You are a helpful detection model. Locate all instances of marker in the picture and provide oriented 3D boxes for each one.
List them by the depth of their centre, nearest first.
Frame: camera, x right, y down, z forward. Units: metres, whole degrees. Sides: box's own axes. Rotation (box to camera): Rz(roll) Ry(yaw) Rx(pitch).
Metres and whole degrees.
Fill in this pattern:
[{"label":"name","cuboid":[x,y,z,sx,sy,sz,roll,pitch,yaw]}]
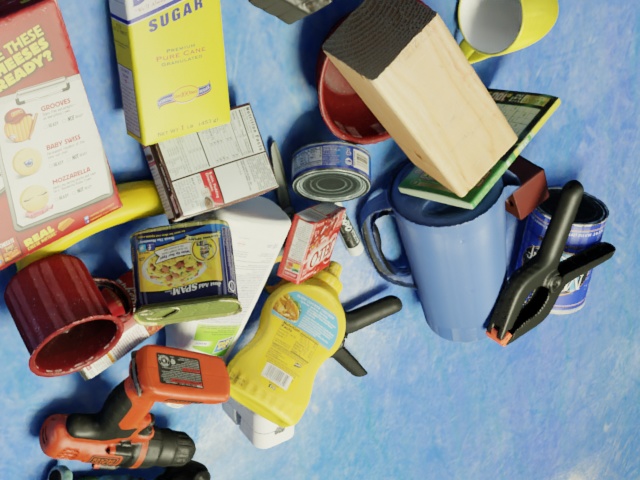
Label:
[{"label":"marker","cuboid":[0.023,-0.025,1.217,0.020,0.020,0.121,-39,137,-11]}]

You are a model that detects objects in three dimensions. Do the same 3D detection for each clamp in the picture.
[{"label":"clamp","cuboid":[0.023,0.107,1.294,0.171,0.039,0.120,16,107,-44]},{"label":"clamp","cuboid":[0.284,0.046,1.311,0.210,0.036,0.164,-55,137,-1]}]

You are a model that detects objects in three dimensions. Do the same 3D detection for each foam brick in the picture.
[{"label":"foam brick","cuboid":[0.235,-0.072,1.315,0.051,0.078,0.053,-39,136,-13]}]

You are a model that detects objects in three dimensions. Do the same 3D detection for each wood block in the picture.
[{"label":"wood block","cuboid":[0.103,-0.145,1.063,0.090,0.091,0.205,-47,137,-1]}]

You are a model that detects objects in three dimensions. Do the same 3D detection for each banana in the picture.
[{"label":"banana","cuboid":[-0.212,-0.019,1.020,0.197,0.037,0.070,-28,157,-19]}]

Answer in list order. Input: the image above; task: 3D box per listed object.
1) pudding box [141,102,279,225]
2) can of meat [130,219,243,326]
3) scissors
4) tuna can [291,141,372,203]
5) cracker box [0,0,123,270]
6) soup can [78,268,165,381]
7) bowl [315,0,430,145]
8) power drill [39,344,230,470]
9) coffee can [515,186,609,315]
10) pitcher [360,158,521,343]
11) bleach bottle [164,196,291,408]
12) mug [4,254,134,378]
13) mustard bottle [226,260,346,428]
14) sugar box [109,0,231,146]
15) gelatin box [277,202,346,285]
[{"label":"pudding box","cuboid":[-0.106,-0.075,1.032,0.113,0.039,0.090,-21,92,-29]},{"label":"can of meat","cuboid":[-0.130,0.031,1.019,0.102,0.084,0.057,-8,162,0]},{"label":"scissors","cuboid":[-0.049,-0.012,1.169,0.096,0.016,0.201,-40,136,-11]},{"label":"tuna can","cuboid":[0.012,-0.071,1.128,0.086,0.086,0.034,25,57,-46]},{"label":"cracker box","cuboid":[-0.274,-0.087,0.892,0.164,0.072,0.214,-30,133,-22]},{"label":"soup can","cuboid":[-0.210,0.084,1.066,0.102,0.069,0.068,-36,135,-14]},{"label":"bowl","cuboid":[0.051,-0.182,1.103,0.161,0.055,0.162,-21,130,-27]},{"label":"power drill","cuboid":[-0.175,0.185,1.118,0.184,0.057,0.188,13,137,-38]},{"label":"coffee can","cuboid":[0.319,0.014,1.424,0.102,0.103,0.140,-14,126,-32]},{"label":"pitcher","cuboid":[0.154,0.015,1.286,0.144,0.149,0.243,-46,143,-26]},{"label":"bleach bottle","cuboid":[-0.122,0.071,1.135,0.102,0.068,0.251,8,116,-38]},{"label":"mug","cuboid":[-0.231,0.065,0.995,0.117,0.081,0.093,-16,150,-33]},{"label":"mustard bottle","cuboid":[-0.026,0.104,1.185,0.096,0.058,0.191,33,67,-6]},{"label":"sugar box","cuboid":[-0.134,-0.181,0.947,0.093,0.048,0.176,-20,124,-28]},{"label":"gelatin box","cuboid":[-0.008,0.001,1.151,0.089,0.030,0.073,-28,138,-64]}]
